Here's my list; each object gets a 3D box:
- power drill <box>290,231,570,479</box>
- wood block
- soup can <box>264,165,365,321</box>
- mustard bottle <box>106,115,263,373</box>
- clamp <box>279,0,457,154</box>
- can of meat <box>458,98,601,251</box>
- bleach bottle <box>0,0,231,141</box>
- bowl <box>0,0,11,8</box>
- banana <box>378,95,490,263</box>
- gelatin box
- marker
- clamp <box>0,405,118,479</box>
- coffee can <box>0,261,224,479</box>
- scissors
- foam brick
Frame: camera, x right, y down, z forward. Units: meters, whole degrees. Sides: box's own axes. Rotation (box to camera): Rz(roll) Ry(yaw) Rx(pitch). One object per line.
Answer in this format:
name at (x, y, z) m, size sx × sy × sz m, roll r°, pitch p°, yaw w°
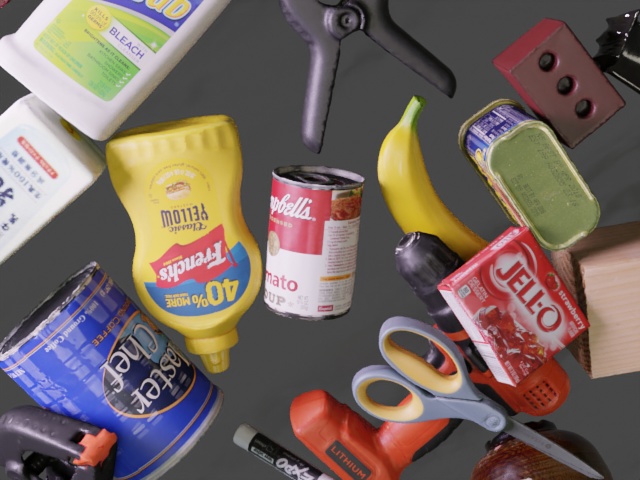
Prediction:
power drill at (0.070, 0.103, 0.810) m, size 0.188 × 0.057 × 0.184 m, roll -38°, pitch 109°, yaw 17°
wood block at (0.289, 0.032, 0.805) m, size 0.206 × 0.090 × 0.091 m, roll -10°, pitch 106°, yaw -1°
soup can at (-0.005, 0.001, 0.790) m, size 0.068 × 0.068 × 0.102 m, roll 4°, pitch 106°, yaw -5°
mustard bottle at (-0.093, 0.009, 0.792) m, size 0.096 × 0.058 × 0.191 m, roll -10°, pitch 107°, yaw -2°
clamp at (0.029, -0.156, 0.764) m, size 0.120 × 0.039 × 0.171 m, roll -16°, pitch 110°, yaw -9°
can of meat at (0.153, -0.047, 0.777) m, size 0.057 × 0.084 × 0.102 m, roll -36°, pitch 105°, yaw 6°
bleach bottle at (-0.106, -0.192, 0.734) m, size 0.102 × 0.068 × 0.251 m, roll 40°, pitch 98°, yaw -13°
bowl at (-0.273, -0.221, 0.718) m, size 0.162 × 0.055 × 0.162 m, roll -1°, pitch 106°, yaw -3°
banana at (0.099, -0.013, 0.800) m, size 0.070 × 0.037 × 0.197 m, roll -27°, pitch 115°, yaw 28°
gelatin box at (0.136, 0.046, 0.749) m, size 0.073 × 0.030 × 0.089 m, roll -36°, pitch 102°, yaw -13°
marker at (-0.015, 0.180, 0.832) m, size 0.121 × 0.020 × 0.020 m, roll 27°, pitch 105°, yaw 25°
clamp at (-0.206, 0.173, 0.790) m, size 0.210 × 0.036 × 0.164 m, roll -14°, pitch 119°, yaw 44°
coffee can at (-0.155, 0.101, 0.791) m, size 0.103 × 0.103 × 0.140 m, roll -40°, pitch 104°, yaw 8°
scissors at (0.106, 0.133, 0.776) m, size 0.096 × 0.016 × 0.201 m, roll -38°, pitch 108°, yaw 28°
foam brick at (0.173, -0.115, 0.776) m, size 0.053 × 0.051 × 0.078 m, roll -41°, pitch 104°, yaw 8°
